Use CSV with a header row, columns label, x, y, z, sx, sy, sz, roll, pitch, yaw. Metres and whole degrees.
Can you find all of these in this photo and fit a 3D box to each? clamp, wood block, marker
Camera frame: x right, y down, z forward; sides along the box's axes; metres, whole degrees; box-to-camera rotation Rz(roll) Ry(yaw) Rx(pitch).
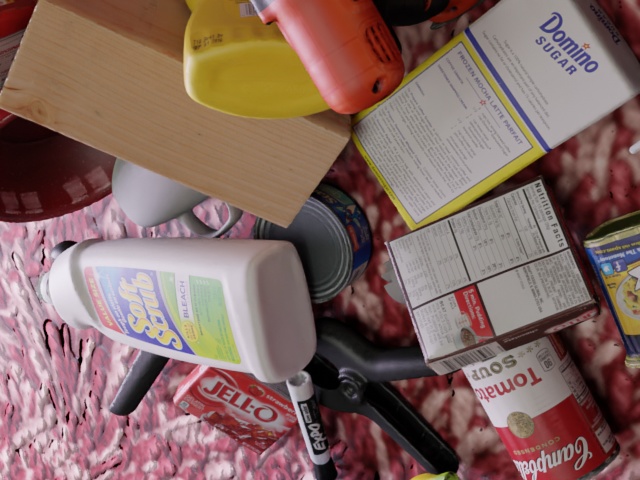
label,x,y,z,sx,sy,sz,roll,pitch,yaw
clamp,-0.130,0.073,0.896,0.210,0.036,0.164,-5,106,34
wood block,-0.090,-0.102,0.701,0.206,0.090,0.091,23,129,-17
clamp,0.037,0.097,0.793,0.172,0.039,0.120,26,126,20
marker,-0.005,0.150,0.835,0.020,0.020,0.121,13,135,29

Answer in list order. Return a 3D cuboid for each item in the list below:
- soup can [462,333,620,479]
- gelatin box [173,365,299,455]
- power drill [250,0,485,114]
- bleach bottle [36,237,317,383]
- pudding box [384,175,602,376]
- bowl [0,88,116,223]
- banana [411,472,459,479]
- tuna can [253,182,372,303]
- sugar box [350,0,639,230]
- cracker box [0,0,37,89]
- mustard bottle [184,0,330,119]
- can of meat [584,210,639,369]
label,x,y,z,sx,sy,sz,roll,pitch,yaw
soup can,0.145,0.108,0.710,0.069,0.068,0.102,-28,91,38
gelatin box,-0.062,0.126,0.859,0.089,0.030,0.073,34,128,-13
power drill,0.017,-0.174,0.602,0.057,0.187,0.184,-25,96,39
bleach bottle,-0.125,0.048,0.825,0.251,0.067,0.102,0,108,36
pudding box,0.108,0.023,0.673,0.113,0.039,0.090,-22,66,12
bowl,-0.204,-0.083,0.817,0.162,0.161,0.055,-50,61,37
banana,0.088,0.253,0.804,0.070,0.037,0.198,-145,41,-67
tuna can,-0.005,0.001,0.786,0.086,0.033,0.086,14,116,29
sugar box,0.106,-0.085,0.670,0.177,0.048,0.093,-34,88,35
cracker box,-0.255,-0.143,0.811,0.072,0.163,0.214,52,128,2
mustard bottle,-0.038,-0.155,0.668,0.096,0.191,0.058,-1,135,-8
can of meat,0.217,0.021,0.632,0.102,0.057,0.084,-20,95,37
